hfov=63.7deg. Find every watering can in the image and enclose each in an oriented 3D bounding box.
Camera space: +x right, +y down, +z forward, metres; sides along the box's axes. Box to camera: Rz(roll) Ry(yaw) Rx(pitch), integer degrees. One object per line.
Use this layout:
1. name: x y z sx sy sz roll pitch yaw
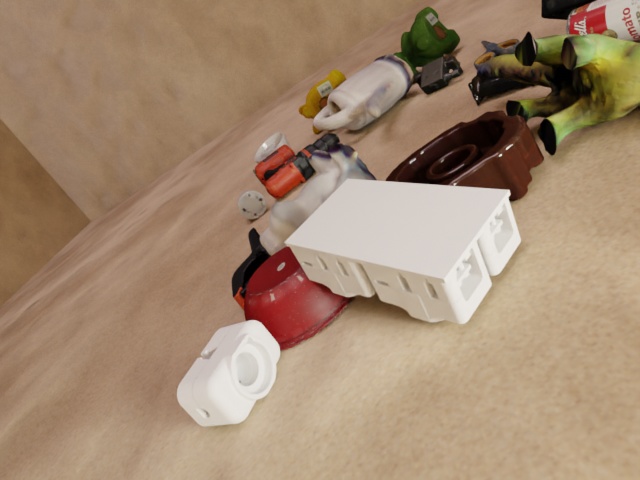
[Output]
1. watering can: 0.106 -0.299 1.077 0.226 0.103 0.349 -39 20 -12

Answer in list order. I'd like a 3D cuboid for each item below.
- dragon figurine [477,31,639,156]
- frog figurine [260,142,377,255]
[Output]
1. dragon figurine: 0.332 -0.194 0.551 0.242 0.120 0.418 -14 25 7
2. frog figurine: 0.002 -0.034 0.675 0.138 0.121 0.161 15 75 49
